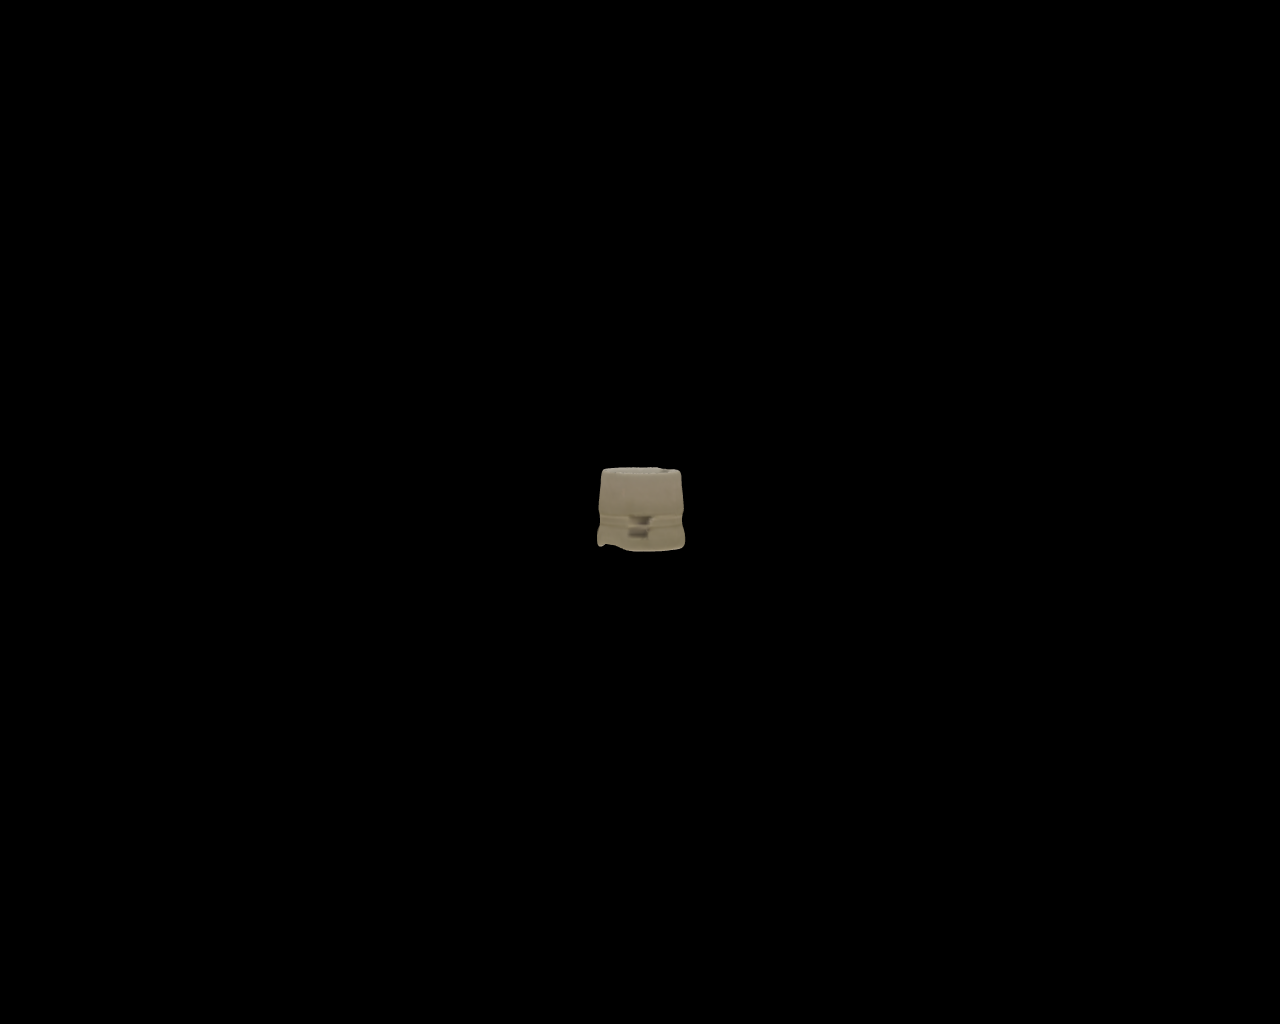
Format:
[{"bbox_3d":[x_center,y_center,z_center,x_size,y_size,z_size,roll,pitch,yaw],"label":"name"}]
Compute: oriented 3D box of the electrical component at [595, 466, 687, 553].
[{"bbox_3d":[0.001,-0.003,0.650,0.055,0.047,0.055,0,7,0],"label":"electrical component"}]
